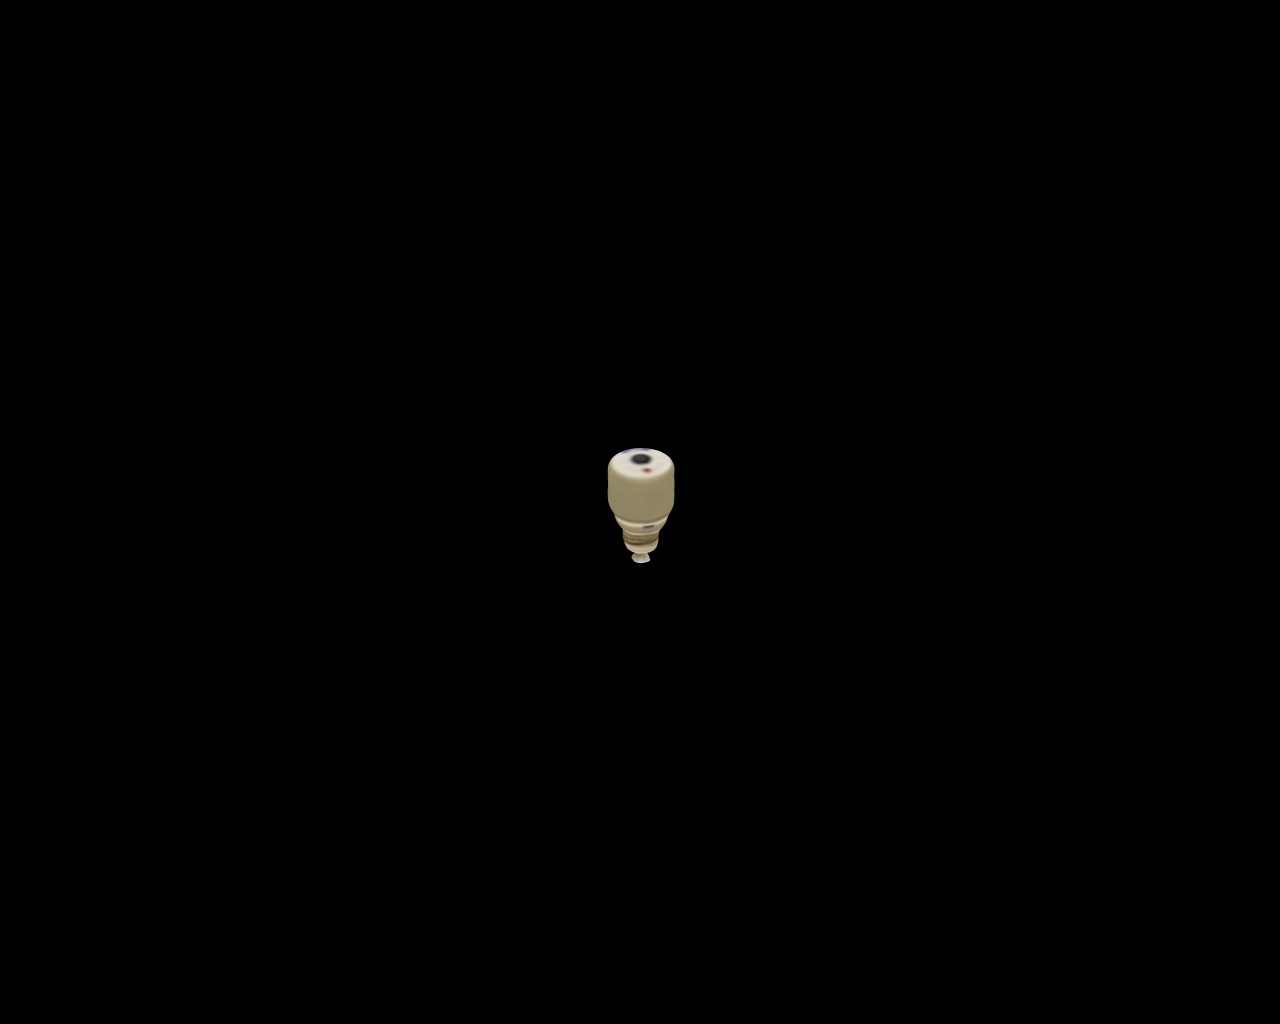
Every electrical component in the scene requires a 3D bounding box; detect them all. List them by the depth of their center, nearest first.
[{"bbox_3d":[0.001,-0.003,0.650,0.040,0.078,0.040,0,33,0],"label":"electrical component"}]
